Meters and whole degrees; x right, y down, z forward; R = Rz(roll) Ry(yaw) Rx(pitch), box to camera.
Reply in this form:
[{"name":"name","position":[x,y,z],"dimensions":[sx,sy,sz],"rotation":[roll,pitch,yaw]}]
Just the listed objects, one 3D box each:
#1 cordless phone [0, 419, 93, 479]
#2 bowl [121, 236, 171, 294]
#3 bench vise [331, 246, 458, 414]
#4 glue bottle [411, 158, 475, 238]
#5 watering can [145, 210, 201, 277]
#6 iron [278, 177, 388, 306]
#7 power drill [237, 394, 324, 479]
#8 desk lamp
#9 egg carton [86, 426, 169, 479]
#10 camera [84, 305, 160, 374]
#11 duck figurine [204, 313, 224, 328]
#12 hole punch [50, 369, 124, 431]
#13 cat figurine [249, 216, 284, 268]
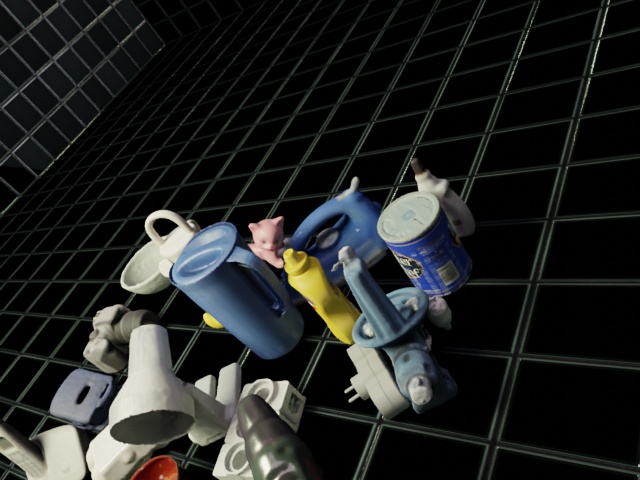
[{"name":"cordless phone","position":[-0.511,0.373,1.038],"dimensions":[0.147,0.186,0.094],"rotation":[-25,36,17]},{"name":"bowl","position":[-0.393,0.073,1.385],"dimensions":[0.167,0.075,0.167],"rotation":[-24,36,19]},{"name":"bench vise","position":[0.105,0.110,0.764],"dimensions":[0.121,0.220,0.206],"rotation":[-41,34,-5]},{"name":"glue bottle","position":[0.191,-0.069,0.941],"dimensions":[0.078,0.174,0.037],"rotation":[-12,42,32]},{"name":"watering can","position":[-0.305,0.014,1.270],"dimensions":[0.101,0.195,0.172],"rotation":[-34,34,5]},{"name":"iron","position":[0.010,0.004,1.046],"dimensions":[0.258,0.142,0.118],"rotation":[-38,34,-1]},{"name":"power drill","position":[-0.002,0.298,0.649],"dimensions":[0.075,0.209,0.229],"rotation":[-40,34,-4]},{"name":"desk lamp","position":[-0.229,0.245,0.911],"dimensions":[0.118,0.214,0.203],"rotation":[-28,35,14]},{"name":"egg carton","position":[-0.335,0.360,0.999],"dimensions":[0.150,0.070,0.107],"rotation":[-45,35,-12]},{"name":"camera","position":[-0.428,0.200,1.244],"dimensions":[0.136,0.101,0.143],"rotation":[-14,41,31]},{"name":"duck figurine","position":[-0.201,0.118,1.150],"dimensions":[0.105,0.086,0.077],"rotation":[-49,36,-17]},{"name":"hole punch","position":[-0.462,0.317,1.145],"dimensions":[0.100,0.091,0.109],"rotation":[-11,42,33]},{"name":"cat figurine","position":[-0.118,0.003,1.183],"dimensions":[0.127,0.118,0.067],"rotation":[-18,39,26]}]
